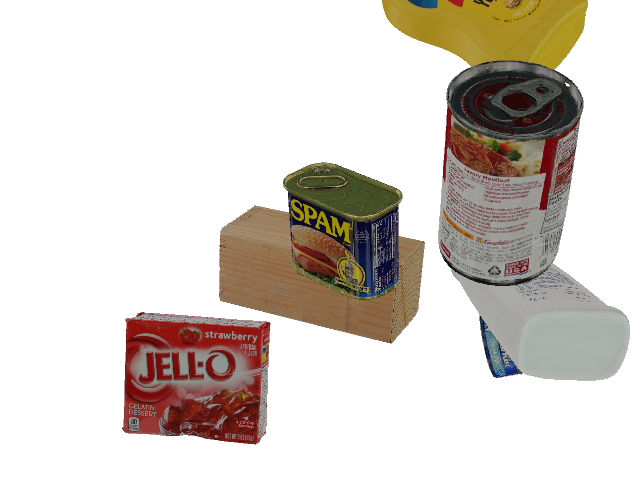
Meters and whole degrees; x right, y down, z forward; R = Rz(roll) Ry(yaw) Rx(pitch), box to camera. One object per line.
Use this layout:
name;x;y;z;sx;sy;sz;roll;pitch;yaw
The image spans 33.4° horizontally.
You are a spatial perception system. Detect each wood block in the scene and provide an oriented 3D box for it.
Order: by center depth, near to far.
wood block;0.000;0.035;1.175;0.206;0.091;0.090;13;25;21

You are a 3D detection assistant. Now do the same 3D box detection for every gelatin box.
gelatin box;-0.078;0.085;0.666;0.089;0.073;0.030;4;5;9

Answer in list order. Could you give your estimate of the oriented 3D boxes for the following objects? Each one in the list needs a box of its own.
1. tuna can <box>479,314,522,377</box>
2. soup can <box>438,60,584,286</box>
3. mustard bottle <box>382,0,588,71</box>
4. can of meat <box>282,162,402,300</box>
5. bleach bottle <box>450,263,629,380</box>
tuna can;0.212;0.117;1.254;0.034;0.086;0.086;-12;-3;15
soup can;0.098;-0.034;0.566;0.068;0.102;0.068;-1;42;1
mustard bottle;0.107;-0.193;0.848;0.192;0.096;0.058;33;-24;24
can of meat;0.019;-0.007;0.884;0.102;0.084;0.057;25;41;39
bleach bottle;0.189;0.044;1.002;0.102;0.068;0.251;3;20;-11
